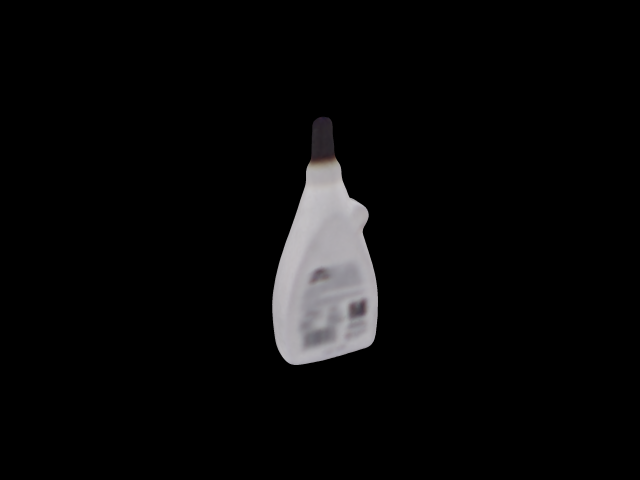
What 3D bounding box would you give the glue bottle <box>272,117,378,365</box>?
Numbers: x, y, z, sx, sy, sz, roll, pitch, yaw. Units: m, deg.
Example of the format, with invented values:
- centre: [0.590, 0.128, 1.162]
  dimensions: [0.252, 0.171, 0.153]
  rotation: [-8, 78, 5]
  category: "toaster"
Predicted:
- centre: [0.004, 0.001, 0.400]
  dimensions: [0.078, 0.173, 0.037]
  rotation: [-10, 24, -22]
  category: "glue bottle"
